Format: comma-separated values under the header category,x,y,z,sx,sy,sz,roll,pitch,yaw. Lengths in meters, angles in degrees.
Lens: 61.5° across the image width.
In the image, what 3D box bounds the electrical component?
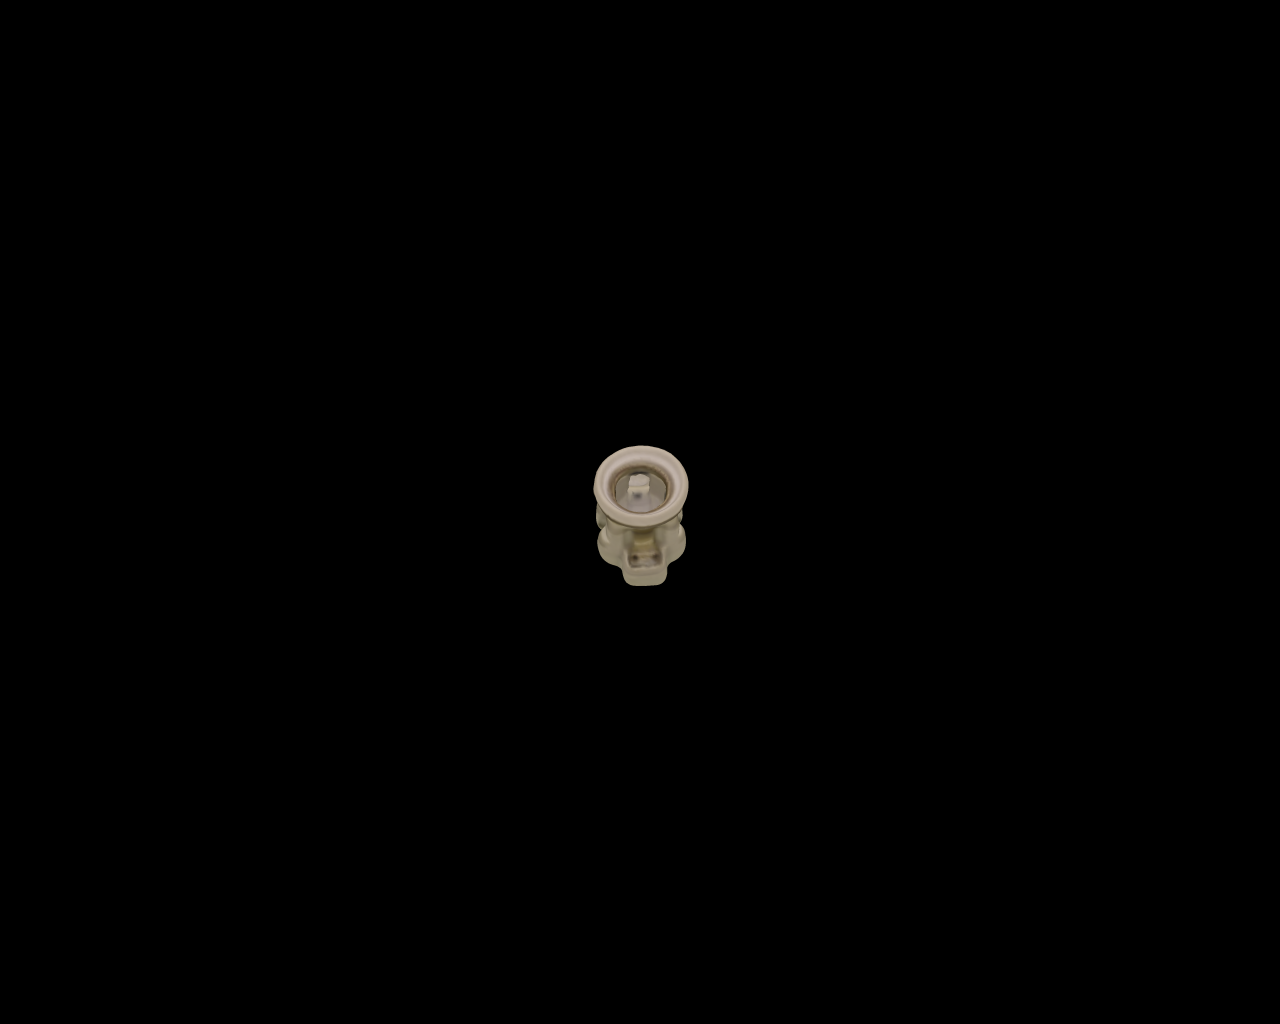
category,x,y,z,sx,sy,sz,roll,pitch,yaw
electrical component,0.001,-0.003,0.650,0.058,0.078,0.056,-3,-36,-2
